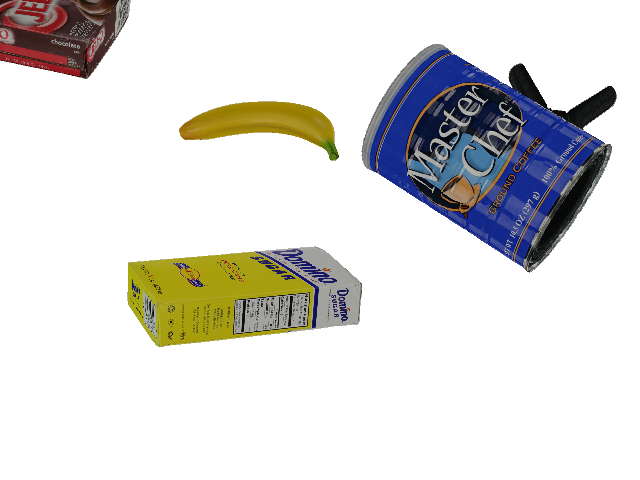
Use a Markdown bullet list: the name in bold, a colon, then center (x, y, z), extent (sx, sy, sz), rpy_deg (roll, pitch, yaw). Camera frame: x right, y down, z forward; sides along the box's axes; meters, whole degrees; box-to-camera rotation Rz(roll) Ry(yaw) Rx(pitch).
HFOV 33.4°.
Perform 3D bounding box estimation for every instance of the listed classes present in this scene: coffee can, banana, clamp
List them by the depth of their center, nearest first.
- **coffee can**: center (0.114, -0.058, 0.745), extent (0.140, 0.103, 0.102), rpy_deg (35, 12, 18)
- **clamp**: center (0.244, -0.130, 1.159), extent (0.120, 0.039, 0.171), rpy_deg (18, 48, 18)
- **banana**: center (-0.065, -0.136, 1.247), extent (0.198, 0.037, 0.069), rpy_deg (8, 41, 17)

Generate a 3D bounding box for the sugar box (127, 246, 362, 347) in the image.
- **sugar box**: center (-0.064, 0.043, 0.890), extent (0.176, 0.048, 0.093), rpy_deg (-8, 23, -23)

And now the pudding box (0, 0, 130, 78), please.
- **pudding box**: center (-0.204, -0.173, 0.825), extent (0.090, 0.039, 0.113), rpy_deg (13, 36, 2)
